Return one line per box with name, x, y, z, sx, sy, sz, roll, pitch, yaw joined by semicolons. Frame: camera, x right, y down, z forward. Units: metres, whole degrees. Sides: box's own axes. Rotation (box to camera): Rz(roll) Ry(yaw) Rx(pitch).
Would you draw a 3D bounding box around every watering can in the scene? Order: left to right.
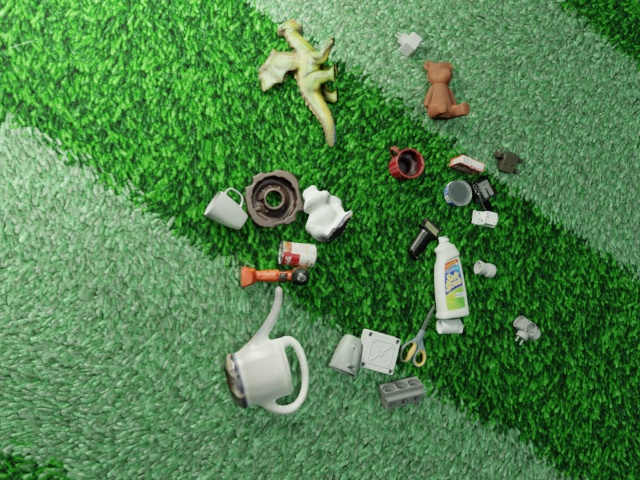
watering can;-0.156;0.321;1.426;0.225;0.103;0.348;-14;89;-15

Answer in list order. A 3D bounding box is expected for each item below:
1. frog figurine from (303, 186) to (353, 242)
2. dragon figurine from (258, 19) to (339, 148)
frog figurine;0.005;-0.077;1.521;0.161;0.121;0.137;40;89;19
dragon figurine;-0.064;-0.483;1.557;0.243;0.121;0.413;1;82;3
